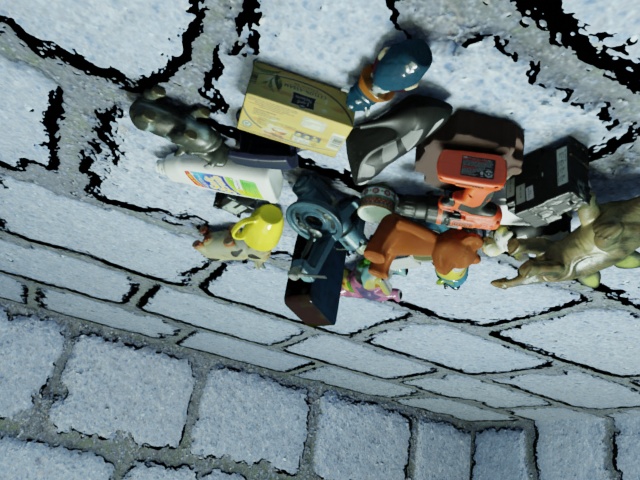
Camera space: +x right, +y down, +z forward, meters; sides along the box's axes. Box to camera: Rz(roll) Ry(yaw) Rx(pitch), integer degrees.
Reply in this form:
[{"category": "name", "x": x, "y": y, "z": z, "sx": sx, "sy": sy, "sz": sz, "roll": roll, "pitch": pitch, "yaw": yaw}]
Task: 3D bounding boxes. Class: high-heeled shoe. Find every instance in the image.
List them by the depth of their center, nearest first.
[{"category": "high-heeled shoe", "x": 0.124, "y": -0.161, "z": 0.894, "sx": 0.145, "sy": 0.086, "sz": 0.248, "roll": -12, "pitch": 167, "yaw": -5}]

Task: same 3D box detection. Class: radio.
[{"category": "radio", "x": -0.006, "y": 0.069, "z": 1.222, "sx": 0.073, "sy": 0.229, "sz": 0.131, "roll": -10, "pitch": 145, "yaw": 28}]

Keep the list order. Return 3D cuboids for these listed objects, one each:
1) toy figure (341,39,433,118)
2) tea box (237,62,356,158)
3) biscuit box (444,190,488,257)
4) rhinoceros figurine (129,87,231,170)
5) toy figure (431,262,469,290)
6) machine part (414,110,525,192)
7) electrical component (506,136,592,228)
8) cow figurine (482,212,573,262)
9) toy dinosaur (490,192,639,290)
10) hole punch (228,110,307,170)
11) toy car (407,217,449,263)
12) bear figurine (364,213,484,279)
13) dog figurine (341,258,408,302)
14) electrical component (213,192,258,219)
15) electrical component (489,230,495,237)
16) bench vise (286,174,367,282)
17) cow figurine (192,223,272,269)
[{"category": "toy figure", "x": 0.092, "y": -0.226, "z": 0.759, "sx": 0.058, "sy": 0.064, "sz": 0.154, "roll": -20, "pitch": 179, "yaw": -34}, {"category": "tea box", "x": -0.037, "y": -0.201, "z": 0.847, "sx": 0.170, "sy": 0.068, "sz": 0.098, "roll": 17, "pitch": 153, "yaw": -12}, {"category": "biscuit box", "x": 0.297, "y": -0.032, "z": 1.085, "sx": 0.063, "sy": 0.059, "sz": 0.202, "roll": -5, "pitch": 151, "yaw": 21}, {"category": "rhinoceros figurine", "x": -0.244, "y": -0.188, "z": 0.950, "sx": 0.190, "sy": 0.073, "sz": 0.112, "roll": 25, "pitch": 150, "yaw": -28}, {"category": "toy figure", "x": 0.303, "y": 0.059, "z": 1.256, "sx": 0.089, "sy": 0.082, "sz": 0.180, "roll": 1, "pitch": 156, "yaw": 15}, {"category": "machine part", "x": 0.243, "y": -0.138, "z": 0.889, "sx": 0.179, "sy": 0.056, "sz": 0.179, "roll": 10, "pitch": 156, "yaw": 4}, {"category": "electrical component", "x": 0.366, "y": -0.089, "z": 0.875, "sx": 0.058, "sy": 0.115, "sz": 0.134, "roll": 28, "pitch": 150, "yaw": -25}, {"category": "cow figurine", "x": 0.401, "y": -0.013, "z": 1.040, "sx": 0.167, "sy": 0.068, "sz": 0.098, "roll": -5, "pitch": 127, "yaw": -4}, {"category": "toy dinosaur", "x": 0.501, "y": -0.013, "z": 0.926, "sx": 0.198, "sy": 0.105, "sz": 0.471, "roll": 17, "pitch": 142, "yaw": -35}, {"category": "hole punch", "x": -0.095, "y": -0.157, "z": 0.945, "sx": 0.142, "sy": 0.092, "sz": 0.115, "roll": 3, "pitch": 158, "yaw": 7}, {"category": "toy car", "x": 0.223, "y": -0.006, "z": 1.122, "sx": 0.109, "sy": 0.103, "sz": 0.161, "roll": 1, "pitch": 155, "yaw": 17}, {"category": "bear figurine", "x": 0.198, "y": 0.026, "z": 1.013, "sx": 0.196, "sy": 0.132, "sz": 0.120, "roll": 22, "pitch": 160, "yaw": 18}, {"category": "dog figurine", "x": 0.103, "y": 0.097, "z": 1.387, "sx": 0.219, "sy": 0.108, "sz": 0.191, "roll": -4, "pitch": 152, "yaw": 33}, {"category": "electrical component", "x": -0.172, "y": -0.093, "z": 1.153, "sx": 0.075, "sy": 0.048, "sz": 0.119, "roll": 23, "pitch": 152, "yaw": -26}, {"category": "electrical component", "x": 0.402, "y": -0.009, "z": 1.120, "sx": 0.102, "sy": 0.045, "sz": 0.078, "roll": 16, "pitch": 126, "yaw": -17}, {"category": "bench vise", "x": 0.006, "y": -0.004, "z": 1.072, "sx": 0.129, "sy": 0.240, "sz": 0.223, "roll": -4, "pitch": 136, "yaw": 36}, {"category": "cow figurine", "x": -0.208, "y": 0.019, "z": 1.364, "sx": 0.195, "sy": 0.085, "sz": 0.127, "roll": -4, "pitch": 146, "yaw": 23}]
